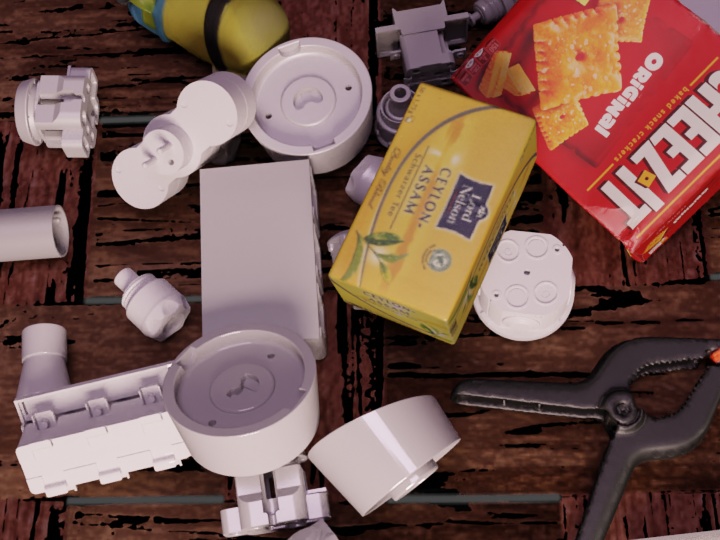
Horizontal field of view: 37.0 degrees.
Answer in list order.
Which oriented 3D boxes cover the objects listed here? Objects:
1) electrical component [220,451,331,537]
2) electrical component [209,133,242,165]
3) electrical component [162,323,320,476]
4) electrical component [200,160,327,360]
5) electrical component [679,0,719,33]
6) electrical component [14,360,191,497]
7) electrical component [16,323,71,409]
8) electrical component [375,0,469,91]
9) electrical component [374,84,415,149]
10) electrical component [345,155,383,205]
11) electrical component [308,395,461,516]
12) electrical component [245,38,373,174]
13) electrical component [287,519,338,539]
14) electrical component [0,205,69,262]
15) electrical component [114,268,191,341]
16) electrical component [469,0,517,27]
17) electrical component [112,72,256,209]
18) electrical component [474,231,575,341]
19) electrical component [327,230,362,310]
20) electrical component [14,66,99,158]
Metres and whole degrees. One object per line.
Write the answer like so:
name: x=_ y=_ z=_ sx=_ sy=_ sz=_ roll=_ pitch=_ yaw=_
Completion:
electrical component: x=-0.064 y=0.160 z=0.789 sx=0.078 sy=0.058 sz=0.057 roll=-10 pitch=71 yaw=0
electrical component: x=-0.135 y=-0.115 z=0.911 sx=0.062 sy=0.043 sz=0.043 roll=16 pitch=70 yaw=11
electrical component: x=-0.080 y=0.096 z=0.761 sx=0.108 sy=0.060 sz=0.108 roll=-6 pitch=40 yaw=5
electrical component: x=-0.077 y=-0.004 z=0.852 sx=0.089 sy=0.061 sz=0.150 roll=-5 pitch=68 yaw=2
electrical component: x=0.261 y=-0.203 z=0.915 sx=0.100 sy=0.048 sz=0.099 roll=-38 pitch=71 yaw=-11
electrical component: x=-0.188 y=0.122 z=0.801 sx=0.121 sy=0.063 sz=0.078 roll=-13 pitch=111 yaw=-2
electrical component: x=-0.248 y=0.075 z=0.844 sx=0.044 sy=0.044 sz=0.065 roll=-9 pitch=63 yaw=0
electrical component: x=0.056 y=-0.192 z=0.929 sx=0.081 sy=0.042 sz=0.063 roll=-10 pitch=69 yaw=0
electrical component: x=0.035 y=-0.131 z=0.895 sx=0.048 sy=0.062 sz=0.048 roll=-1 pitch=68 yaw=4
electrical component: x=0.023 y=-0.063 z=0.879 sx=0.062 sy=0.043 sz=0.043 roll=36 pitch=75 yaw=15
electrical component: x=0.021 y=0.129 z=0.774 sx=0.099 sy=0.099 sz=0.064 roll=-36 pitch=77 yaw=-10
electrical component: x=-0.040 y=-0.132 z=0.900 sx=0.108 sy=0.060 sz=0.108 roll=-2 pitch=70 yaw=7
electrical component: x=-0.030 y=0.219 z=0.751 sx=0.051 sy=0.080 sz=0.080 roll=-28 pitch=69 yaw=-13
electrical component: x=-0.286 y=-0.029 z=0.886 sx=0.081 sy=0.043 sz=0.043 roll=-4 pitch=68 yaw=3
electrical component: x=-0.170 y=0.024 z=0.858 sx=0.062 sy=0.043 sz=0.043 roll=40 pitch=76 yaw=19
electrical component: x=0.128 y=-0.238 z=0.943 sx=0.078 sy=0.040 sz=0.040 roll=-32 pitch=70 yaw=-9
electrical component: x=-0.149 y=-0.098 z=0.854 sx=0.138 sy=0.073 sz=0.052 roll=-38 pitch=95 yaw=28
electrical component: x=0.128 y=0.011 z=0.838 sx=0.080 sy=0.051 sz=0.080 roll=-1 pitch=68 yaw=3
electrical component: x=0.000 y=0.000 z=0.856 sx=0.048 sy=0.048 sz=0.062 roll=-7 pitch=75 yaw=1
electrical component: x=-0.259 y=-0.135 z=0.920 sx=0.057 sy=0.058 sz=0.078 roll=0 pitch=68 yaw=1
